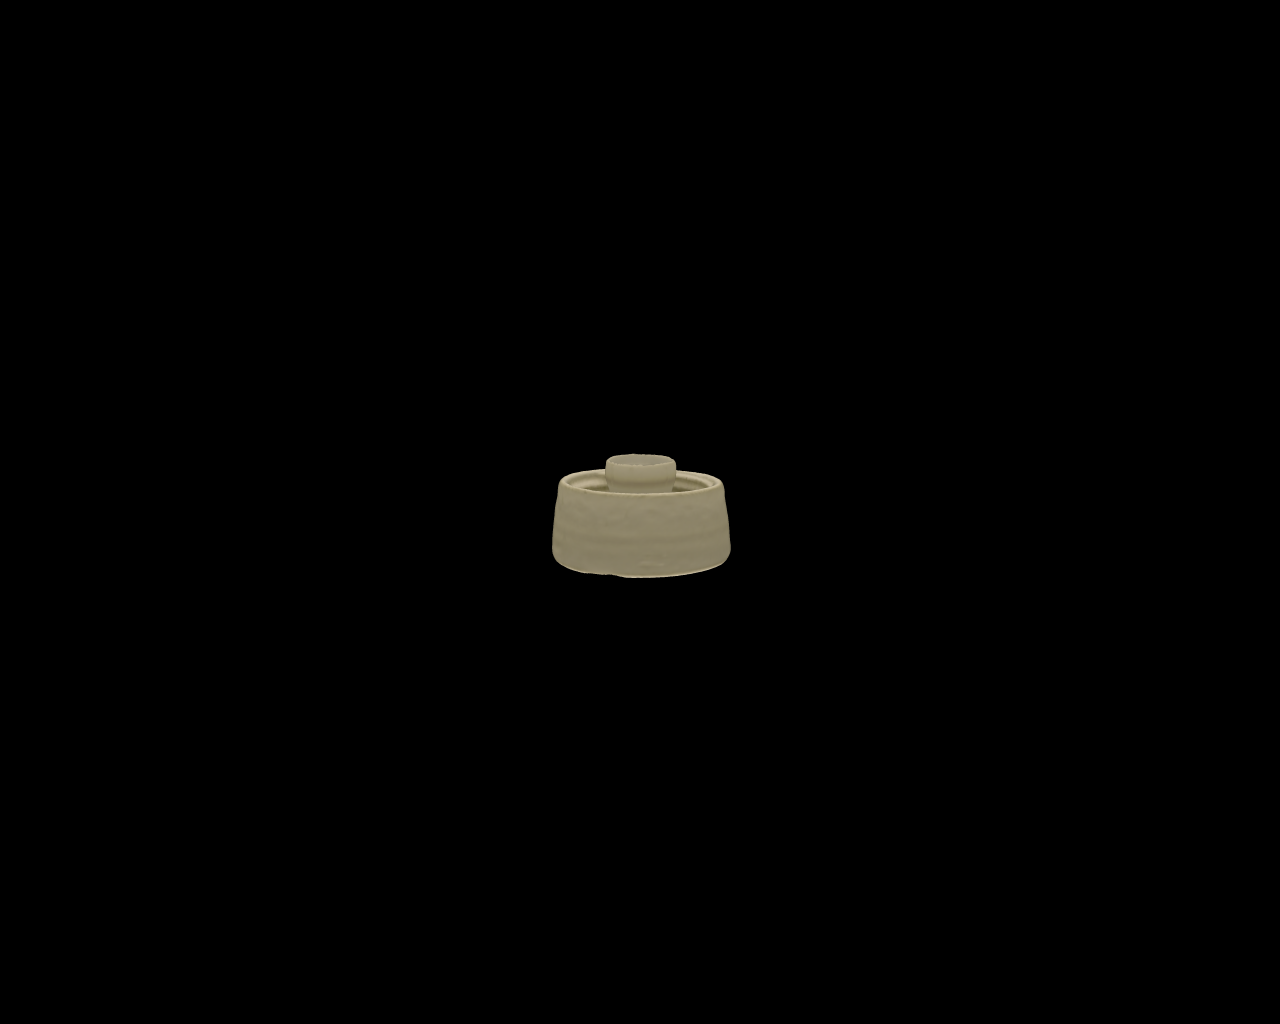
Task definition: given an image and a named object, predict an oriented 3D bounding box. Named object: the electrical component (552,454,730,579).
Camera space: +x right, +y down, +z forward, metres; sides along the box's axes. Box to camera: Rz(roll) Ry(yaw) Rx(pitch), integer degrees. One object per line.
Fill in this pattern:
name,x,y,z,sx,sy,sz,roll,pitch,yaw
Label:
electrical component,0.001,-0.003,0.650,0.108,0.060,0.108,0,11,0
